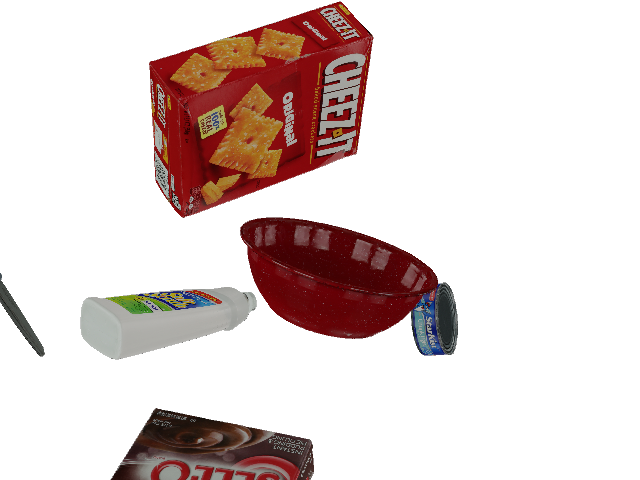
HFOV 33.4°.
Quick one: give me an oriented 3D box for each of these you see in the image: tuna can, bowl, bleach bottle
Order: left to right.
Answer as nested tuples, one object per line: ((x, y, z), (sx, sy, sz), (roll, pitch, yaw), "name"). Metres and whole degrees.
((-0.198, 0.102, 1.478), (0.250, 0.068, 0.103), (-10, 25, -43), "bleach bottle")
((0.009, 0.034, 0.845), (0.162, 0.055, 0.162), (14, 15, -4), "bowl")
((0.135, 0.094, 1.265), (0.034, 0.086, 0.086), (-6, -2, 22), "tuna can")

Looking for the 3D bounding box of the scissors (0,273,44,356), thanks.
((-0.330, 0.018, 1.072), (0.016, 0.201, 0.096), (-26, 27, 23), "scissors")

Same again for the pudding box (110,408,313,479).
((-0.070, 0.156, 0.670), (0.113, 0.039, 0.090), (7, 30, 14), "pudding box")

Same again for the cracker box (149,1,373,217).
((-0.059, -0.128, 1.063), (0.213, 0.072, 0.164), (-22, -35, -23), "cracker box")
